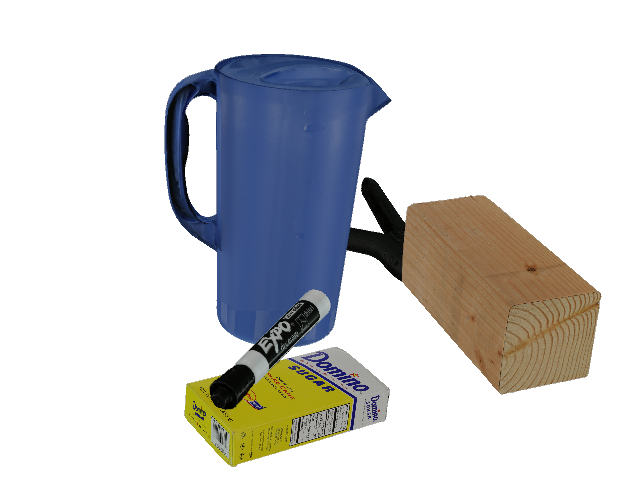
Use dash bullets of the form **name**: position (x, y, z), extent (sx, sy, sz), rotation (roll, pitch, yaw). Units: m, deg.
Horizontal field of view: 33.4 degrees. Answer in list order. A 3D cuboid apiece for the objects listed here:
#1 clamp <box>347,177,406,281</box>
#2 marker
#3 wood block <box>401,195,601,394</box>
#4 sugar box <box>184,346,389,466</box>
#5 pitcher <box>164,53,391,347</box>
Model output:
- **clamp**: position (0.082, 0.006, 1.265), extent (0.210, 0.036, 0.164), rotation (37, 41, 25)
- **marker**: position (-0.029, 0.064, 0.633), extent (0.020, 0.020, 0.120), rotation (0, 24, 30)
- **wood block**: position (0.159, 0.042, 0.991), extent (0.090, 0.090, 0.206), rotation (-8, 28, -18)
- **sugar box**: position (-0.031, 0.155, 1.022), extent (0.175, 0.048, 0.093), rotation (-13, 31, -32)
- **pitcher**: position (-0.042, -0.035, 0.925), extent (0.149, 0.243, 0.144), rotation (19, 25, 32)
